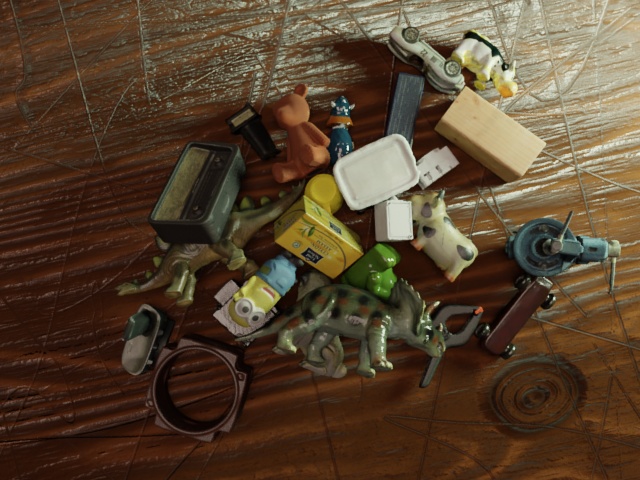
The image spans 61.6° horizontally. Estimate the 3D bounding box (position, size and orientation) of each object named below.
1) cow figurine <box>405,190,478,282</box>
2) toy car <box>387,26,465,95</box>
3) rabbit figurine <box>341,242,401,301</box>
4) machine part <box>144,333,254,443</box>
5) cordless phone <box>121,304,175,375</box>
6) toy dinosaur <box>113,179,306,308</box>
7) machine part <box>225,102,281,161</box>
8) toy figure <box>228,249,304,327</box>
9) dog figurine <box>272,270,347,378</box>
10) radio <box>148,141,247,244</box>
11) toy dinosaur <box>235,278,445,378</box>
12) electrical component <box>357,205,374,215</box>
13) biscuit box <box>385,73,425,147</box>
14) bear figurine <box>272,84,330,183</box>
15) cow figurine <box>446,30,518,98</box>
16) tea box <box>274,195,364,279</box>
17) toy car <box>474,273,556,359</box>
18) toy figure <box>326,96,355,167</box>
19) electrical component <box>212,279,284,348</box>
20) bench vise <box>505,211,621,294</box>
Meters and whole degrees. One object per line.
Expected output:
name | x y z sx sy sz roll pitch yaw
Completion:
cow figurine | 0.255 -0.020 1.151 0.127 0.085 0.195 -44 83 5
toy car | 0.233 -0.392 1.180 0.202 0.073 0.056 42 86 5
rabbit figurine | 0.134 0.110 1.129 0.159 0.121 0.170 -43 82 5
machine part | -0.258 0.314 1.153 0.201 0.087 0.201 17 86 4
cordless phone | -0.380 0.213 1.116 0.089 0.184 0.146 20 87 -1
toy dinosaur | -0.211 -0.005 1.138 0.471 0.105 0.199 -25 63 -12
machine part | -0.147 -0.237 1.207 0.084 0.039 0.139 -38 83 -8
toy figure | -0.112 0.102 1.108 0.082 0.089 0.180 37 74 5
dog figurine | 0.008 0.173 1.132 0.172 0.121 0.190 26 87 3
radio | -0.245 -0.100 1.109 0.131 0.073 0.229 5 56 16
toy dinosaur | 0.046 0.151 1.041 0.405 0.131 0.192 11 62 11
electrical component | 0.099 -0.121 1.182 0.075 0.048 0.119 -22 85 1
biscuit box | 0.180 -0.261 1.181 0.063 0.059 0.202 12 88 4
bear figurine | -0.055 -0.232 1.150 0.120 0.132 0.195 -25 85 32
cow figurine | 0.371 -0.385 1.180 0.167 0.068 0.098 34 83 3
tea box | -0.002 -0.003 1.116 0.169 0.068 0.098 32 118 -29
toy car | 0.416 0.160 1.147 0.089 0.053 0.202 36 93 0
toy figure | 0.042 -0.239 1.188 0.058 0.064 0.154 -6 79 40
electrical component | -0.165 0.150 1.173 0.134 0.058 0.115 43 87 4
bench vise | 0.487 0.020 1.071 0.224 0.240 0.128 14 91 19
